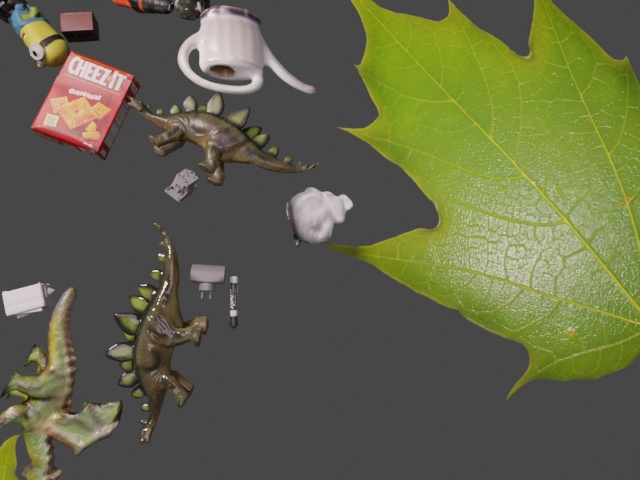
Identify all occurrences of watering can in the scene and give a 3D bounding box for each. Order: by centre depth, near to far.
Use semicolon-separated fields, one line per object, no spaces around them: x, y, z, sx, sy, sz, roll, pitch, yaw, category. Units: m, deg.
-0.181;-0.468;1.302;0.348;0.103;0.226;0;79;-21;watering can

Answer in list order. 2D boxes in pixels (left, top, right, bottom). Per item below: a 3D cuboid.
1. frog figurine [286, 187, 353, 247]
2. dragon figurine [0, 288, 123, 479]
0.004;-0.062;1.236;0.159;0.120;0.140;-15;63;2;frog figurine
-0.536;0.333;1.094;0.242;0.122;0.411;29;86;-9;dragon figurine
